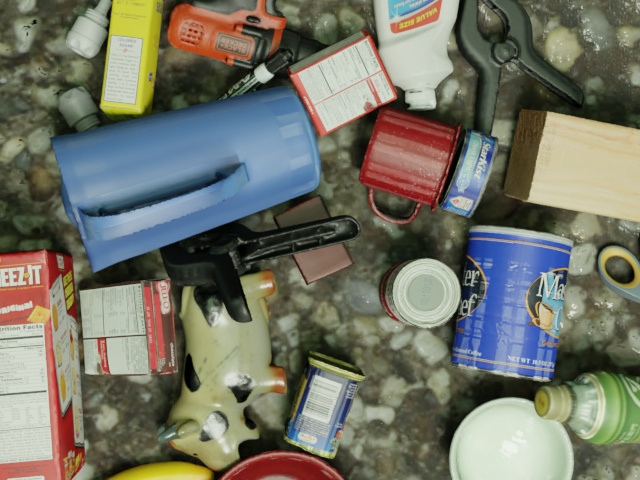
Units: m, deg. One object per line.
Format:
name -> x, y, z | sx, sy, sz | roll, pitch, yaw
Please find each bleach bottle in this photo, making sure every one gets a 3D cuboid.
bleach bottle -> 0.104, -0.258, 1.084 | 0.102, 0.068, 0.251 | -3, 89, 3

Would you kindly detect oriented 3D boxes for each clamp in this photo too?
clamp -> -0.086, 0.021, 0.999 | 0.164, 0.210, 0.036 | -41, 122, -43
clamp -> 0.181, -0.182, 1.097 | 0.120, 0.039, 0.171 | -32, 90, -8

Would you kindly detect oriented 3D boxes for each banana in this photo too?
banana -> -0.199, 0.268, 1.051 | 0.198, 0.037, 0.069 | -37, 88, -4

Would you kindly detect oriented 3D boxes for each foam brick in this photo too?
foam brick -> -0.007, 0.001, 1.069 | 0.051, 0.053, 0.078 | -27, 88, -4

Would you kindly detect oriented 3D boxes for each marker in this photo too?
marker -> -0.073, -0.153, 1.059 | 0.121, 0.020, 0.020 | -34, 89, 29

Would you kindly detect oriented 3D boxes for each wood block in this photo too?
wood block -> 0.299, -0.066, 1.057 | 0.206, 0.091, 0.090 | 10, 96, -8

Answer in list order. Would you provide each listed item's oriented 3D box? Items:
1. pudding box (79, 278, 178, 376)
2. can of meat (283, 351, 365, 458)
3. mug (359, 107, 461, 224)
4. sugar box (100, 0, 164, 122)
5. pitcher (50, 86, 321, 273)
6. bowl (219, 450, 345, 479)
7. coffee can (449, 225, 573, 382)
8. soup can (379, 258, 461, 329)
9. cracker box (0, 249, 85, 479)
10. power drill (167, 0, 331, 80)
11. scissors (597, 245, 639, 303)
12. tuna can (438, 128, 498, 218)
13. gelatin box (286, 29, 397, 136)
pudding box -> -0.186, 0.085, 1.029 | 0.039, 0.114, 0.090 | -1, 85, -47
can of meat -> 0.002, 0.158, 1.037 | 0.057, 0.102, 0.084 | 20, 88, -1
mug -> 0.084, -0.073, 1.065 | 0.081, 0.093, 0.117 | 17, 109, 2
sugar box -> -0.181, -0.207, 1.051 | 0.048, 0.093, 0.176 | 9, 87, -4
pitcher -> -0.124, -0.062, 1.016 | 0.242, 0.145, 0.149 | -18, 65, -10
bowl -> -0.040, 0.280, 1.046 | 0.162, 0.055, 0.162 | 0, 92, -7
coffee can -> 0.188, 0.062, 1.051 | 0.103, 0.103, 0.140 | 9, 87, -3
soup can -> 0.097, 0.052, 1.047 | 0.068, 0.102, 0.068 | 0, 87, -3
cracker box -> -0.267, 0.119, 0.993 | 0.072, 0.164, 0.214 | -5, 87, -6
power drill -> -0.044, -0.254, 1.048 | 0.184, 0.057, 0.188 | 13, 111, -11
scissors -> 0.332, 0.077, 1.065 | 0.096, 0.016, 0.201 | -3, 62, 9
tuna can -> 0.147, -0.067, 1.064 | 0.034, 0.086, 0.086 | 19, 86, -1
gelatin box -> 0.023, -0.156, 1.058 | 0.089, 0.030, 0.073 | -27, 117, 4
